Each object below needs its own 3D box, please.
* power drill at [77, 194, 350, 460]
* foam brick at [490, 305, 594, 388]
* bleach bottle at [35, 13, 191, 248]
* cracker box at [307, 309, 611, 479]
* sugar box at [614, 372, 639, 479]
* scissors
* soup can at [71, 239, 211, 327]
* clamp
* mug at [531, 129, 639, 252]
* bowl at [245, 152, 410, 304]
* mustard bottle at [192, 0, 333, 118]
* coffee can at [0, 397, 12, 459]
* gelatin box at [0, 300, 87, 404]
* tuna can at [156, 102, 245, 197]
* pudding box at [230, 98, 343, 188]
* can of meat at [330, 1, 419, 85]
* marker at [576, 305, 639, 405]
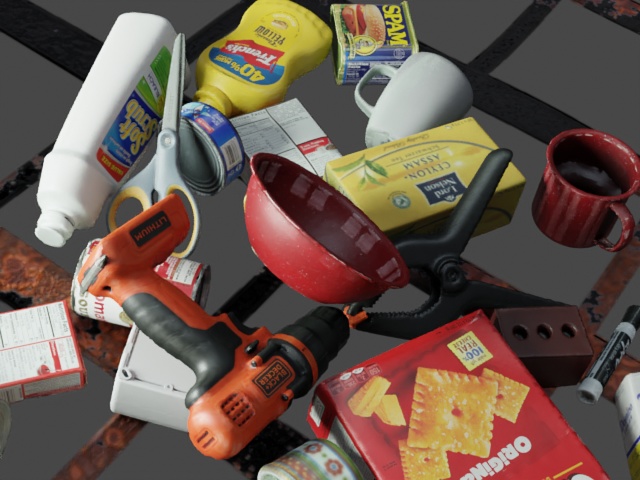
[{"bbox_3d":[-0.078,0.054,0.824,0.188,0.057,0.184,45,41,5],"label":"power drill"},{"bbox_3d":[0.186,0.093,0.918,0.078,0.051,0.053,-2,51,-11],"label":"foam brick"},{"bbox_3d":[-0.198,-0.095,0.998,0.068,0.102,0.250,8,55,16],"label":"bleach bottle"},{"bbox_3d":[0.114,0.175,0.824,0.164,0.072,0.214,-21,57,-24],"label":"cracker box"},{"bbox_3d":[0.301,0.190,0.858,0.093,0.048,0.176,4,51,-5],"label":"sugar box"},{"bbox_3d":[-0.153,-0.079,0.959,0.096,0.016,0.202,-8,91,8],"label":"scissors"},{"bbox_3d":[-0.149,0.042,0.898,0.102,0.068,0.068,13,49,3],"label":"soup can"},{"bbox_3d":[0.119,0.037,0.940,0.209,0.036,0.164,-31,97,-13],"label":"clamp"},{"bbox_3d":[0.258,-0.038,1.019,0.093,0.081,0.117,-20,56,-24],"label":"mug"},{"bbox_3d":[-0.006,0.001,0.863,0.162,0.055,0.162,35,18,-14],"label":"bowl"},{"bbox_3d":[-0.072,-0.175,1.099,0.096,0.058,0.191,30,52,12],"label":"mustard bottle"},{"bbox_3d":[-0.313,0.132,0.773,0.140,0.103,0.102,24,51,11],"label":"coffee can"},{"bbox_3d":[-0.240,0.093,0.866,0.089,0.030,0.073,-11,52,-18],"label":"gelatin box"},{"bbox_3d":[-0.111,-0.086,0.999,0.086,0.086,0.033,35,51,19],"label":"tuna can"},{"bbox_3d":[-0.035,-0.082,1.039,0.089,0.039,0.114,-21,54,-23],"label":"pudding box"},{"bbox_3d":[0.056,-0.211,1.152,0.084,0.057,0.102,-2,50,-7],"label":"can of meat"},{"bbox_3d":[0.260,0.099,0.945,0.020,0.020,0.121,31,52,16],"label":"marker"}]
